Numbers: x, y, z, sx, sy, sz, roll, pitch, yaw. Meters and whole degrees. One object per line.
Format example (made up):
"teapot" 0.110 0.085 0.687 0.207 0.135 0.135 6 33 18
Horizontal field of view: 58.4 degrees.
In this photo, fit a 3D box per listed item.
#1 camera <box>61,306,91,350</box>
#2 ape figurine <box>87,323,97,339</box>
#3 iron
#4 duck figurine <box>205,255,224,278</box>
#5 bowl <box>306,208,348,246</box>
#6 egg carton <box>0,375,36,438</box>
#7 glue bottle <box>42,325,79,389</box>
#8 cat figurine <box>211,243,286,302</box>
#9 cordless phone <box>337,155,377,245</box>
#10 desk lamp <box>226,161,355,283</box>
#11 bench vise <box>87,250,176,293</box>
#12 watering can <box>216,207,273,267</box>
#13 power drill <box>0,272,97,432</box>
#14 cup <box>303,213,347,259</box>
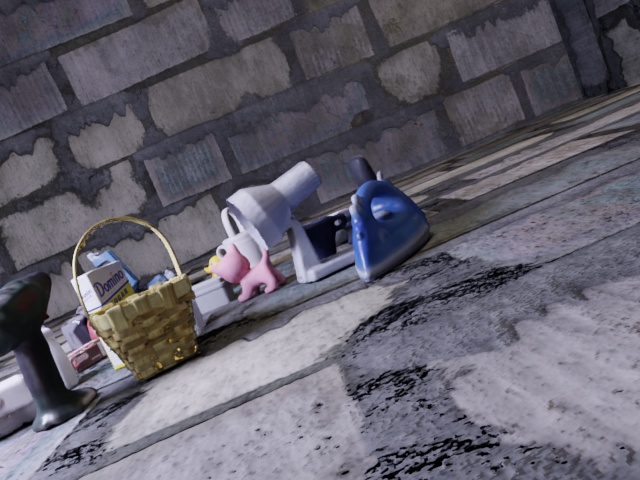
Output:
"camera" -0.606 0.217 1.561 0.136 0.101 0.143 -21 6 21
"ape figurine" -0.572 0.216 1.487 0.077 0.092 0.076 -19 7 31
"iron" 0.096 -0.034 0.960 0.118 0.141 0.259 -20 6 25
"duck figurine" -0.267 0.081 1.579 0.104 0.086 0.077 -23 6 -6
"bowl" 0.024 -0.019 1.431 0.167 0.075 0.167 -22 6 3
"egg carton" -0.490 0.261 0.867 0.151 0.069 0.107 -27 7 -33
"glue bottle" -0.491 0.189 1.013 0.078 0.173 0.037 -19 7 31
"cat figurine" -0.151 0.059 1.167 0.127 0.118 0.067 -21 6 18
"cordless phone" 0.093 -0.093 1.291 0.147 0.185 0.094 -17 9 45
"desk lamp" -0.045 -0.027 1.074 0.203 0.213 0.117 -24 6 -15
"bench vise" -0.480 0.111 1.453 0.208 0.220 0.121 -27 7 -34
"watering can" -0.201 0.000 1.525 0.173 0.194 0.101 -23 6 -3
"power drill" -0.405 0.154 0.822 0.075 0.208 0.229 -23 6 -4
"cup" 0.011 0.004 1.168 0.118 0.095 0.091 -23 6 -3
